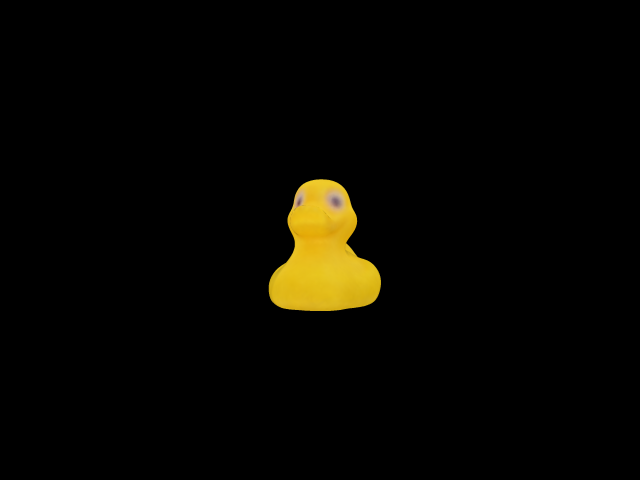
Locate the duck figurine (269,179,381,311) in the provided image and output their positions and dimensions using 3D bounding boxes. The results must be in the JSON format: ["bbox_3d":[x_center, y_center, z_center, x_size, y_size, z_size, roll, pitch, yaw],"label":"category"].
[{"bbox_3d":[0.004,0.001,0.400,0.077,0.086,0.105,0,0,16],"label":"duck figurine"}]
